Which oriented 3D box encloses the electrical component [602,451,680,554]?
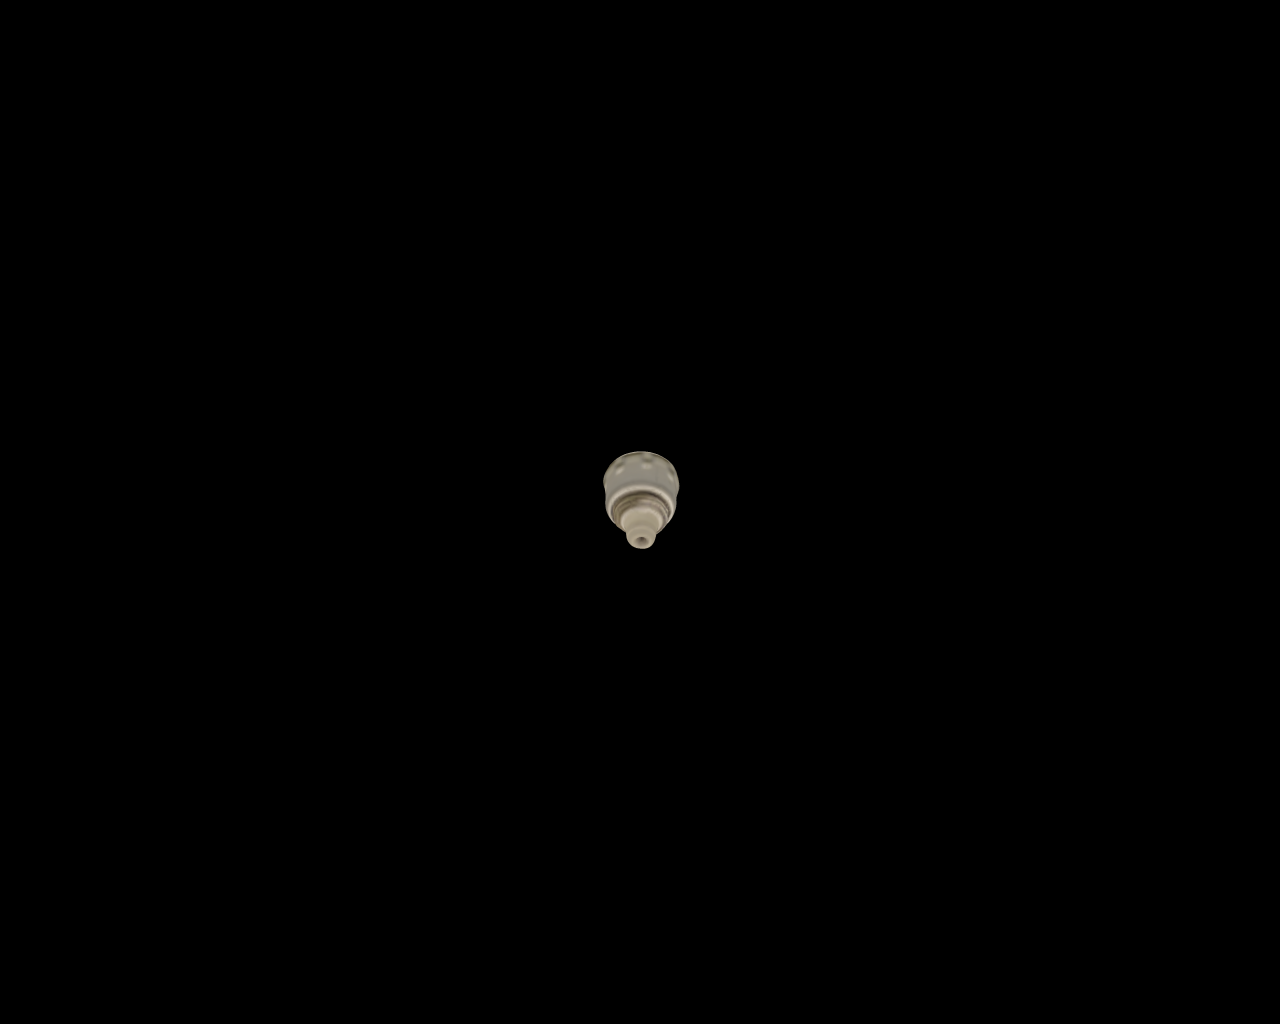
[{"bbox_3d":[0.001,-0.003,0.650,0.048,0.048,0.062,0,43,0],"label":"electrical component"}]
